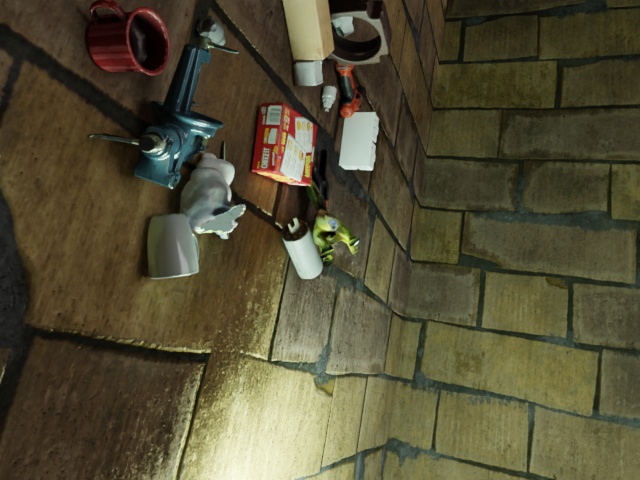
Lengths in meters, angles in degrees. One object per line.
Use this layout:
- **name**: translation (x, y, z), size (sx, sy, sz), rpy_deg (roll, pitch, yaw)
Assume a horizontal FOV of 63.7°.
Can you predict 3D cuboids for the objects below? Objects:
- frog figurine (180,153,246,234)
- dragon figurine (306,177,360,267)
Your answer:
- **frog figurine**: translation (-0.211, -0.097, 0.959), size (0.123, 0.162, 0.135), rpy_deg (-19, -21, -11)
- **dragon figurine**: translation (0.004, -0.071, 1.404), size (0.122, 0.246, 0.403), rpy_deg (-26, -23, -6)
